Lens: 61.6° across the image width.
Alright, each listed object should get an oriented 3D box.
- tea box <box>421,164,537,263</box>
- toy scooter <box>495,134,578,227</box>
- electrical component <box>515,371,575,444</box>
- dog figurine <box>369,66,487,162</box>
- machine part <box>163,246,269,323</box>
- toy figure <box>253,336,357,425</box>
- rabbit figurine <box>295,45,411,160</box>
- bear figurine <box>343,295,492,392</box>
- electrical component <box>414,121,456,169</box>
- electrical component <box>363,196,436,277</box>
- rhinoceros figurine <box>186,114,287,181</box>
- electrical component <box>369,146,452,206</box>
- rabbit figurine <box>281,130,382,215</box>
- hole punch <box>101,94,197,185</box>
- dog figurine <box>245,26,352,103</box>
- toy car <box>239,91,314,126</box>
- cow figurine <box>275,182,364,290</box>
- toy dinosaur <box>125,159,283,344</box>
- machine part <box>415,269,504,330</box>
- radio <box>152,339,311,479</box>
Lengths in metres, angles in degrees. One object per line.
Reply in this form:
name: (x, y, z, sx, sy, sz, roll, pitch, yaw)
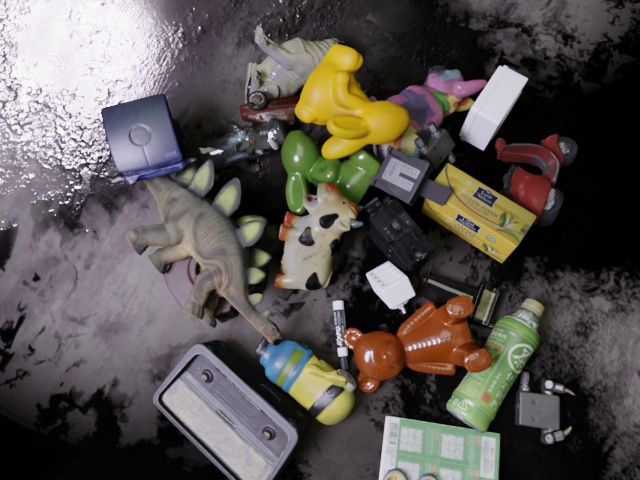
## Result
tea box: (0.263, -0.044, 0.908, 0.170, 0.098, 0.068, 35, 78, 16)
toy scooter: (0.360, -0.115, 0.935, 0.135, 0.075, 0.184, 20, 72, 10)
electrical component: (0.345, 0.260, 0.829, 0.078, 0.045, 0.102, 12, 73, 7)
dog figurine: (0.197, -0.216, 0.966, 0.219, 0.108, 0.191, -17, 71, -4)
machine part: (-0.182, 0.053, 0.935, 0.179, 0.056, 0.179, -2, 72, 6)
toy figure: (-0.025, 0.219, 0.857, 0.180, 0.082, 0.089, 29, 95, 6)
rabbit figurine: (0.057, -0.208, 0.858, 0.173, 0.121, 0.162, 30, 60, 10)
bear figurine: (0.142, 0.165, 0.836, 0.196, 0.132, 0.120, -13, 81, -6)
electrical component: (0.197, -0.152, 0.909, 0.063, 0.094, 0.021, -51, 37, -8)
electrical component: (0.126, -0.008, 0.896, 0.058, 0.114, 0.134, -36, 74, -7)
rhinoceros figurine: (-0.151, -0.172, 0.977, 0.190, 0.112, 0.073, -14, 70, 9)
electrical component: (0.149, -0.093, 0.863, 0.119, 0.047, 0.074, 33, 99, 18)
rabbit figurine: (0.001, -0.116, 0.946, 0.170, 0.121, 0.159, 33, 98, 1)
hole punch: (-0.281, -0.162, 0.863, 0.142, 0.092, 0.116, -15, 65, -7)
dog figurine: (-0.039, -0.310, 1.032, 0.190, 0.172, 0.121, 9, 37, -19)
toy car: (-0.045, -0.236, 0.994, 0.202, 0.089, 0.053, -7, 67, -3)
cow figurine: (-0.002, -0.003, 0.880, 0.127, 0.194, 0.085, 10, 29, 0)
toy dinosaur: (-0.205, -0.024, 0.886, 0.198, 0.105, 0.471, -40, 76, -11)
machine part: (0.231, 0.093, 0.898, 0.139, 0.039, 0.084, 18, 83, 8)
radio: (-0.134, 0.268, 0.836, 0.230, 0.073, 0.131, 38, 97, 13)
